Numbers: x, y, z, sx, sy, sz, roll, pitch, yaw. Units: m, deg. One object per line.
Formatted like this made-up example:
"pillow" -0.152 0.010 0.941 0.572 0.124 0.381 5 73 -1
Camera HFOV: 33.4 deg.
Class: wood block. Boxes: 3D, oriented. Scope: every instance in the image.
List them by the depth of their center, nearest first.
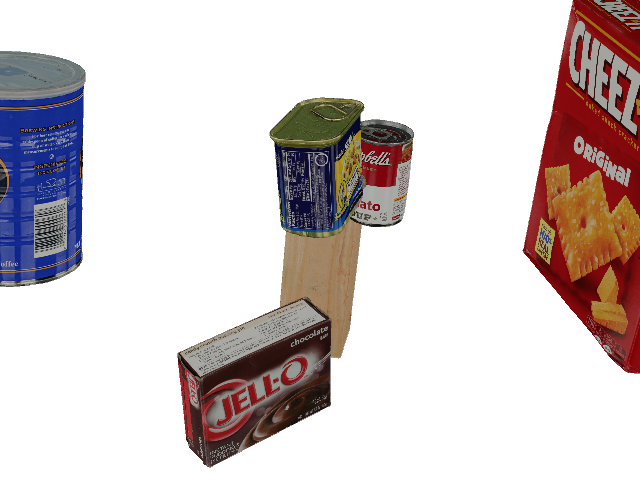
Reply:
"wood block" 0.000 0.037 1.402 0.090 0.206 0.090 8 23 6

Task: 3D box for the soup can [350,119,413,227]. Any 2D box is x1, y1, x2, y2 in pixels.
"soup can" 0.064 -0.074 1.182 0.068 0.102 0.068 4 28 -2

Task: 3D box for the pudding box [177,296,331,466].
"pudding box" -0.046 0.102 0.777 0.113 0.090 0.039 -25 45 -28

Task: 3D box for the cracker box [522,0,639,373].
"cracker box" 0.217 -0.041 0.738 0.072 0.214 0.164 -7 34 -15

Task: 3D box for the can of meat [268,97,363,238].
"can of meat" 0.000 -0.060 0.865 0.057 0.084 0.102 5 27 17

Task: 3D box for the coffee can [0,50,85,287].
"coffee can" -0.218 -0.052 0.748 0.103 0.140 0.103 5 23 -2
